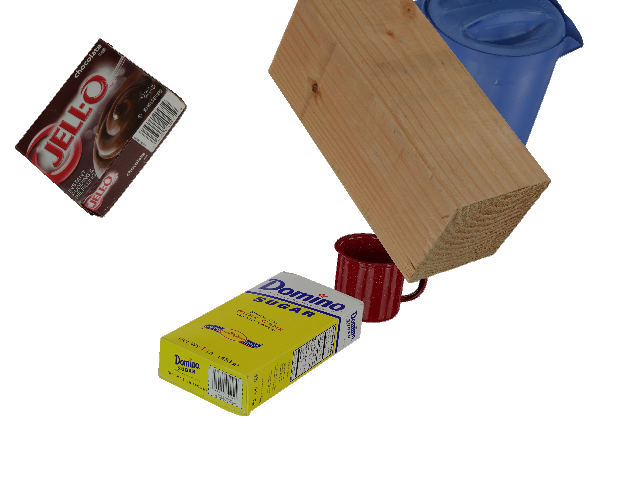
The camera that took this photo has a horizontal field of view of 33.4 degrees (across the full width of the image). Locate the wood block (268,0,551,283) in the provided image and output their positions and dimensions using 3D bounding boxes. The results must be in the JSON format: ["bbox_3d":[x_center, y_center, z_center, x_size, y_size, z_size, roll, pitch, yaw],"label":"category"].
[{"bbox_3d":[0.058,-0.085,0.775,0.090,0.206,0.091,-16,-28,-33],"label":"wood block"}]

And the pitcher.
[{"bbox_3d":[0.140,-0.130,1.050,0.144,0.243,0.149,-29,56,-30],"label":"pitcher"}]

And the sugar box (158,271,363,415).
[{"bbox_3d":[-0.047,0.083,0.921,0.093,0.048,0.175,20,30,27],"label":"sugar box"}]

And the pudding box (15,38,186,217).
[{"bbox_3d":[-0.171,-0.088,0.829,0.090,0.113,0.039,37,-3,29],"label":"pudding box"}]

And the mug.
[{"bbox_3d":[0.071,0.047,1.287,0.117,0.081,0.093,2,23,-10],"label":"mug"}]
